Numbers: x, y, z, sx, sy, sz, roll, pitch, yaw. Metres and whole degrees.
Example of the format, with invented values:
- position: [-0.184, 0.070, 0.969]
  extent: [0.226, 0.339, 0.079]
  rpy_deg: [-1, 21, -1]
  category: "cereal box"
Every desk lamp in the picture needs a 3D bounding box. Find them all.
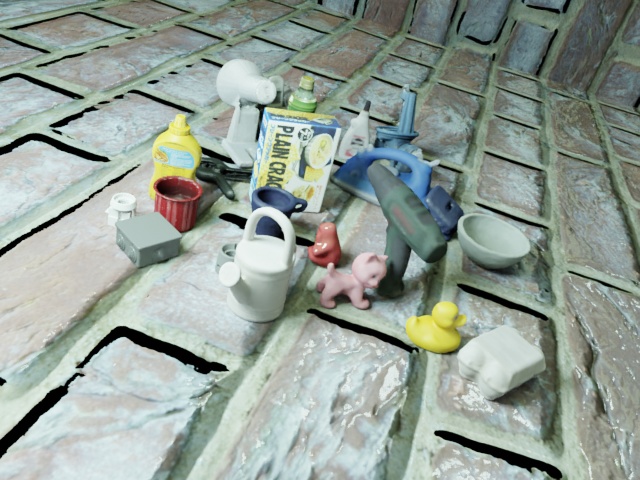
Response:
- position: [-0.174, -0.318, 1.413]
  extent: [0.118, 0.213, 0.202]
  rpy_deg: [-8, 40, -32]
  category: "desk lamp"

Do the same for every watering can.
- position: [-0.094, 0.038, 0.944]
  extent: [0.101, 0.194, 0.173]
  rpy_deg: [18, 33, 4]
  category: "watering can"

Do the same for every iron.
- position: [0.161, -0.167, 1.400]
  extent: [0.258, 0.141, 0.119]
  rpy_deg: [18, 33, 3]
  category: "iron"

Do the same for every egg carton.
- position: [0.310, 0.208, 0.981]
  extent: [0.151, 0.069, 0.107]
  rpy_deg: [-14, 43, -37]
  category: "egg carton"

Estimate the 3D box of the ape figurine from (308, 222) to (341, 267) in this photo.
- position: [0.010, 0.004, 1.131]
  extent: [0.076, 0.092, 0.078]
  rpy_deg: [29, 36, 19]
  category: "ape figurine"

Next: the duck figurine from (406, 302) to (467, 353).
- position: [0.209, 0.146, 1.014]
  extent: [0.104, 0.086, 0.077]
  rpy_deg: [12, 34, -6]
  category: "duck figurine"

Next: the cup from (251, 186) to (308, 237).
- position: [-0.088, -0.049, 1.165]
  extent: [0.118, 0.095, 0.091]
  rpy_deg: [1, 36, -21]
  category: "cup"

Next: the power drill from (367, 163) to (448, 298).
- position: [0.138, -0.007, 1.096]
  extent: [0.076, 0.208, 0.228]
  rpy_deg: [-11, 42, -35]
  category: "power drill"

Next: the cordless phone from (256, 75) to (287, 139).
- position: [-0.098, -0.341, 1.504]
  extent: [0.148, 0.185, 0.094]
  rpy_deg: [-21, 48, -42]
  category: "cordless phone"

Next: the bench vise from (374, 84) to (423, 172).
- position: [0.237, -0.292, 1.543]
  extent: [0.122, 0.220, 0.206]
  rpy_deg: [-14, 43, -37]
  category: "bench vise"

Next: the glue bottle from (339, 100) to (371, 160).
- position: [0.106, -0.292, 1.530]
  extent: [0.078, 0.173, 0.037]
  rpy_deg: [6, 34, -14]
  category: "glue bottle"

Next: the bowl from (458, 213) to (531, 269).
- position: [0.379, 0.014, 1.288]
  extent: [0.167, 0.075, 0.167]
  rpy_deg: [11, 34, -7]
  category: "bowl"

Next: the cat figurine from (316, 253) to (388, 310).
- position: [0.066, 0.063, 1.045]
  extent: [0.128, 0.118, 0.067]
  rpy_deg: [2, 36, -20]
  category: "cat figurine"

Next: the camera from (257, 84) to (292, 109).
- position: [-0.145, -0.394, 1.639]
  extent: [0.143, 0.101, 0.137]
  rpy_deg: [23, 34, 11]
  category: "camera"

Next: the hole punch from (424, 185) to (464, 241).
- position: [0.291, -0.067, 1.354]
  extent: [0.101, 0.091, 0.109]
  rpy_deg: [27, 35, 16]
  category: "hole punch"
